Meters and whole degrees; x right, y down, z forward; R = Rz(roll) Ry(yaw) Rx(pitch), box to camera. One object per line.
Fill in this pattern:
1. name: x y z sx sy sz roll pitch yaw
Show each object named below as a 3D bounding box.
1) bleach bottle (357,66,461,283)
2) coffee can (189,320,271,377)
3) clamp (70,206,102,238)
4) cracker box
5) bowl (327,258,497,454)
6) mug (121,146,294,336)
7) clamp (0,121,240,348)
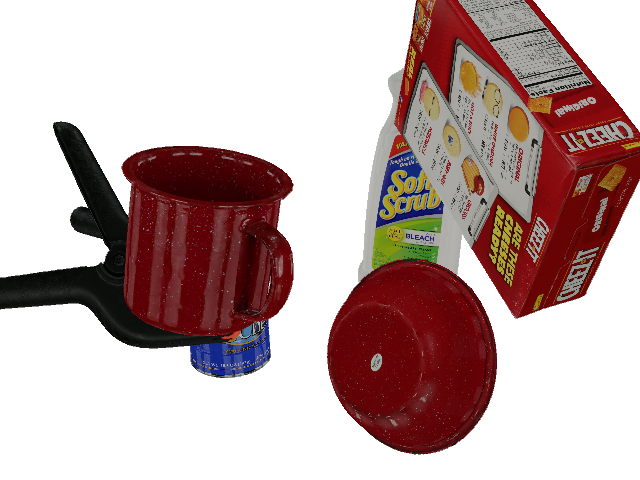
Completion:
1. bleach bottle: 0.089 -0.069 1.025 0.103 0.251 0.068 8 28 16
2. coffee can: -0.115 0.082 1.314 0.103 0.140 0.103 -2 25 1
3. clamp: -0.144 -0.006 1.015 0.120 0.039 0.172 -21 35 -40
4. cracker box: 0.137 -0.079 0.781 0.072 0.214 0.164 -16 -36 -18
5. bowl: 0.059 0.095 0.864 0.162 0.162 0.055 0 -1 39
6. mug: -0.058 0.005 0.587 0.117 0.081 0.093 26 28 37
7. clamp: -0.149 0.010 0.792 0.210 0.164 0.036 21 -20 0
